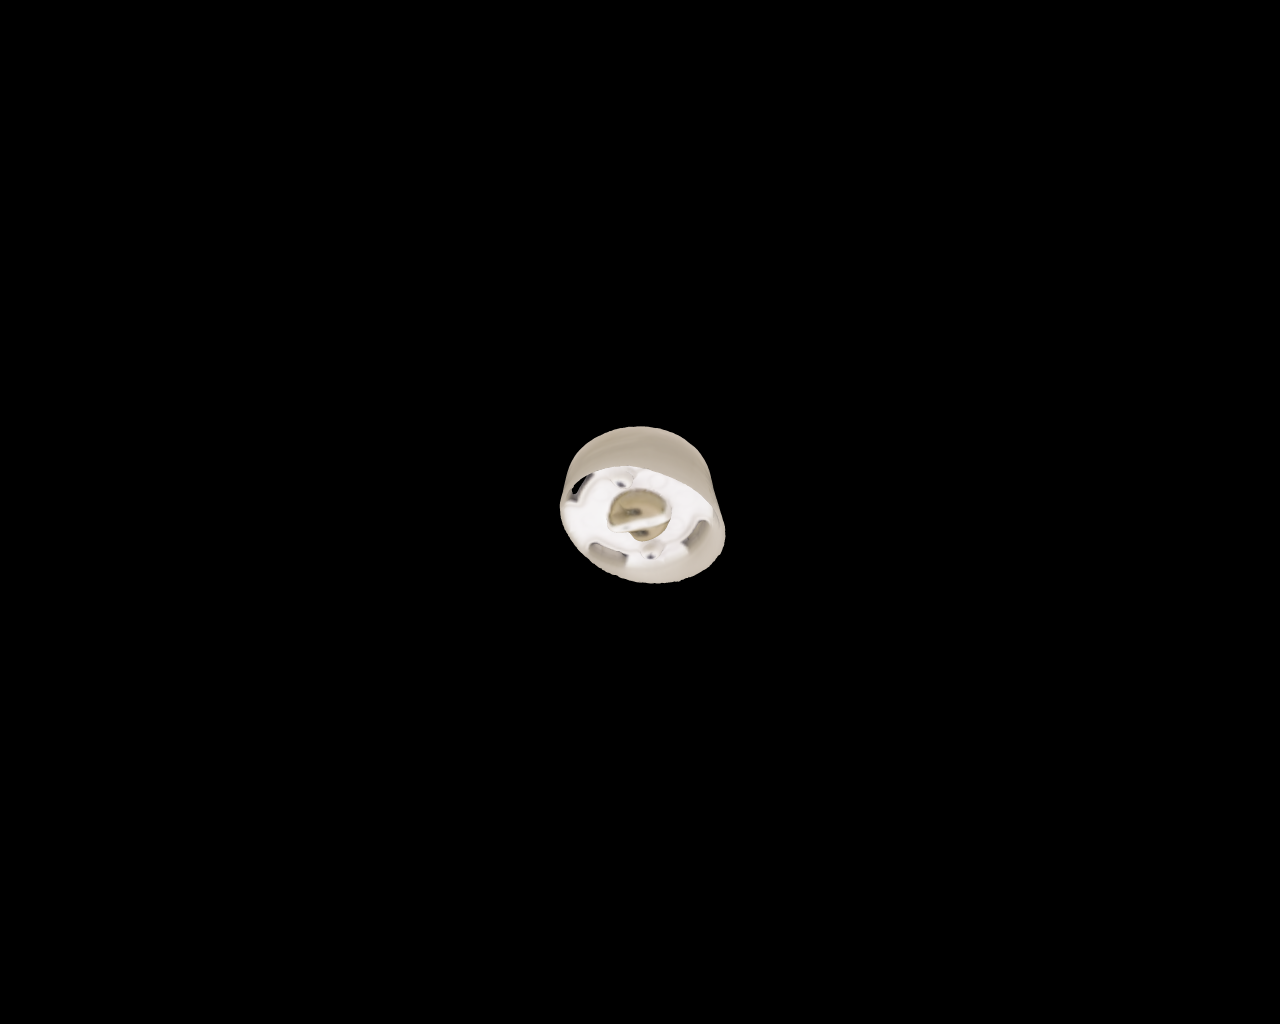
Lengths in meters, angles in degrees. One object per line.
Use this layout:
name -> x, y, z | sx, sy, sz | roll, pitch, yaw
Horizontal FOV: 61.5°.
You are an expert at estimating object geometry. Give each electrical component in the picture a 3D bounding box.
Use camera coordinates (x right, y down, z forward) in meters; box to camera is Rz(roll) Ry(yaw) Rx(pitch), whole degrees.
electrical component -> 0.001, -0.003, 0.650 | 0.099, 0.099, 0.064 | 0, 40, 0
